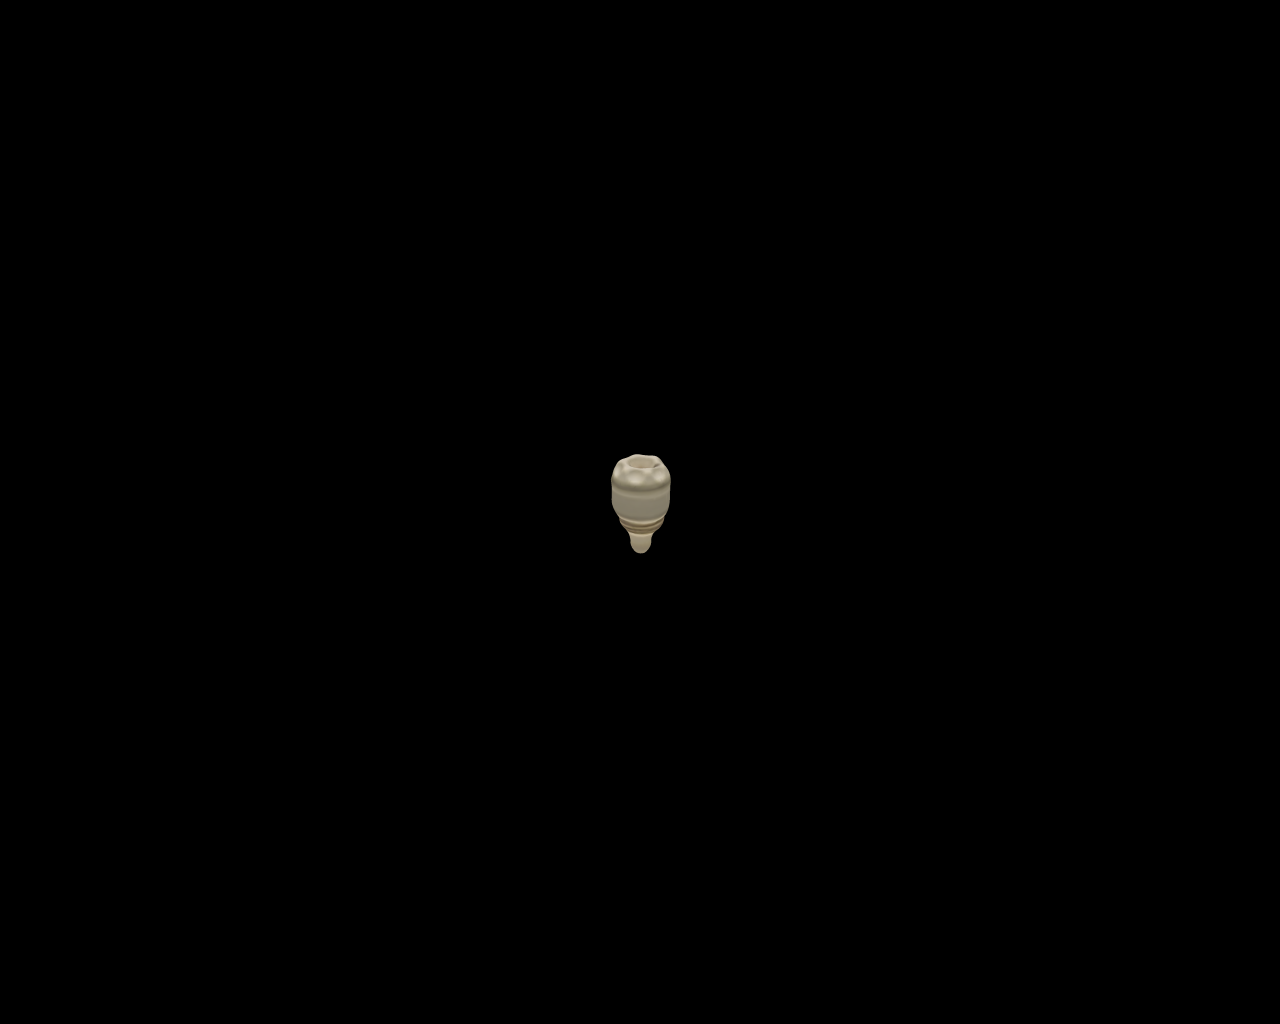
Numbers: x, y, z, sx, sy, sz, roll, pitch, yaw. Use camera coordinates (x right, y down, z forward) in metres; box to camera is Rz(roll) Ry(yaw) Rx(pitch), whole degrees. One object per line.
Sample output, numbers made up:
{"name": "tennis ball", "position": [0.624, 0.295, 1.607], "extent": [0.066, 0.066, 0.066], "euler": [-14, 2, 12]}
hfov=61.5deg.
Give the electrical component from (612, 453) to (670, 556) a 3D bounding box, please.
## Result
{"name": "electrical component", "position": [0.001, -0.003, 0.650], "extent": [0.035, 0.061, 0.035], "euler": [0, 25, 0]}
